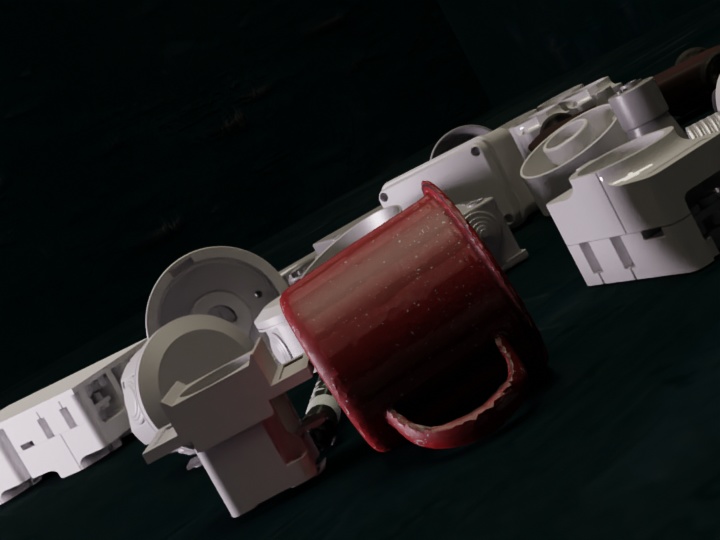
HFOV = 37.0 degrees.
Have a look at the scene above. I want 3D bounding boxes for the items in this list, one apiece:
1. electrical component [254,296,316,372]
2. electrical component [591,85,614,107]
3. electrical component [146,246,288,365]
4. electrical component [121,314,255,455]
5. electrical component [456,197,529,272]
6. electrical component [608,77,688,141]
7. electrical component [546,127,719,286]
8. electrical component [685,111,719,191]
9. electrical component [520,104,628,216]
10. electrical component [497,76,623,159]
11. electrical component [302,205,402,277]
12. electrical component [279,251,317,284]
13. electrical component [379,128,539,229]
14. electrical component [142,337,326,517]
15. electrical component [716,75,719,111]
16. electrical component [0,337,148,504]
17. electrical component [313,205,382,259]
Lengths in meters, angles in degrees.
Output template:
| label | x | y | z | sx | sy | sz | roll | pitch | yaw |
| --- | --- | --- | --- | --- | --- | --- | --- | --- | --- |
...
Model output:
| label | x | y | z | sx | sy | sz | roll | pitch | yaw |
| --- | --- | --- | --- | --- | --- | --- | --- | --- | --- |
| electrical component | -0.027 | 0.034 | 0.735 | 0.080 | 0.051 | 0.080 | -28 | 6 | 3 |
| electrical component | 0.212 | -0.121 | 0.886 | 0.043 | 0.062 | 0.043 | -28 | 6 | 3 |
| electrical component | -0.105 | 0.041 | 0.791 | 0.108 | 0.108 | 0.060 | -30 | 0 | -17 |
| electrical component | -0.099 | 0.070 | 0.638 | 0.080 | 0.080 | 0.051 | -33 | 2 | -34 |
| electrical component | 0.053 | -0.008 | 0.734 | 0.100 | 0.048 | 0.100 | -30 | 6 | -13 |
| electrical component | 0.204 | -0.102 | 0.759 | 0.044 | 0.065 | 0.044 | -28 | 6 | 3 |
| electrical component | 0.138 | -0.031 | 0.516 | 0.050 | 0.055 | 0.089 | -31 | 7 | -22 |
| electrical component | 0.210 | -0.070 | 0.569 | 0.081 | 0.043 | 0.043 | -27 | 6 | 15 |
| electrical component | 0.175 | -0.080 | 0.823 | 0.099 | 0.064 | 0.099 | -36 | 15 | 12 |
| electrical component | 0.204 | -0.140 | 1.093 | 0.105 | 0.060 | 0.186 | -29 | 6 | 0 |
| electrical component | 0.000 | 0.000 | 0.824 | 0.099 | 0.064 | 0.099 | -26 | 7 | 4 |
| electrical component | -0.053 | 0.014 | 1.046 | 0.077 | 0.044 | 0.079 | -31 | 7 | -21 |
| electrical component | 0.082 | -0.059 | 0.886 | 0.113 | 0.078 | 0.057 | -25 | 5 | 35 |
| electrical component | -0.051 | 0.071 | 0.479 | 0.081 | 0.063 | 0.042 | -28 | 5 | 4 |
| electrical component | 0.249 | -0.105 | 0.639 | 0.055 | 0.055 | 0.047 | -31 | 10 | -24 |
| electrical component | -0.255 | 0.133 | 0.896 | 0.186 | 0.060 | 0.105 | -25 | 7 | 29 |
| electrical component | 0.022 | -0.025 | 0.973 | 0.113 | 0.057 | 0.078 | -30 | 6 | -17 |
